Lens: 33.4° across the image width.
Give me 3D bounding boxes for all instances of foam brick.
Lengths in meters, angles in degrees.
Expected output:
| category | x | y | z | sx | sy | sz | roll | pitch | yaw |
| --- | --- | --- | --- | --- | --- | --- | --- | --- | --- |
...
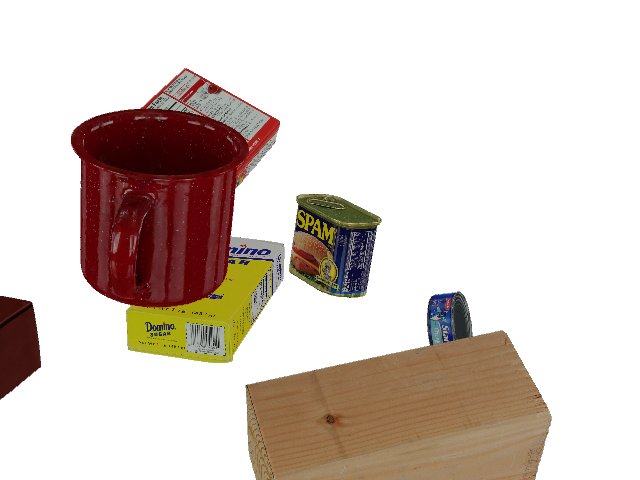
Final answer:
| category | x | y | z | sx | sy | sz | roll | pitch | yaw |
| --- | --- | --- | --- | --- | --- | --- | --- | --- | --- |
| foam brick | -0.233 | 0.076 | 0.715 | 0.053 | 0.051 | 0.078 | 9 | 28 | 24 |

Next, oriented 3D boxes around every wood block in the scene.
| category | x | y | z | sx | sy | sz | roll | pitch | yaw |
| --- | --- | --- | --- | --- | --- | --- | --- | --- | --- |
| wood block | 0.055 | 0.146 | 0.802 | 0.206 | 0.090 | 0.091 | -10 | 44 | -12 |

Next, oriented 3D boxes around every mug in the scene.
| category | x | y | z | sx | sy | sz | roll | pitch | yaw |
| --- | --- | --- | --- | --- | --- | --- | --- | --- | --- |
| mug | -0.089 | -0.011 | 0.568 | 0.093 | 0.081 | 0.117 | 8 | 27 | 1 |

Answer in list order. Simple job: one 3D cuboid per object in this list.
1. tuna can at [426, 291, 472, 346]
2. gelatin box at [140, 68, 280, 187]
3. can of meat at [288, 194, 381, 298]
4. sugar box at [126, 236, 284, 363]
| category | x | y | z | sx | sy | sz | roll | pitch | yaw |
| --- | --- | --- | --- | --- | --- | --- | --- | --- | --- |
| tuna can | 0.154 | 0.105 | 1.273 | 0.034 | 0.086 | 0.086 | -7 | -3 | 21 |
| gelatin box | -0.086 | -0.079 | 0.787 | 0.089 | 0.073 | 0.030 | 30 | -39 | 8 |
| can of meat | 0.012 | 0.005 | 1.126 | 0.057 | 0.084 | 0.102 | -4 | 21 | -35 |
| sugar box | -0.098 | 0.046 | 0.960 | 0.093 | 0.048 | 0.176 | 7 | 26 | 11 |
